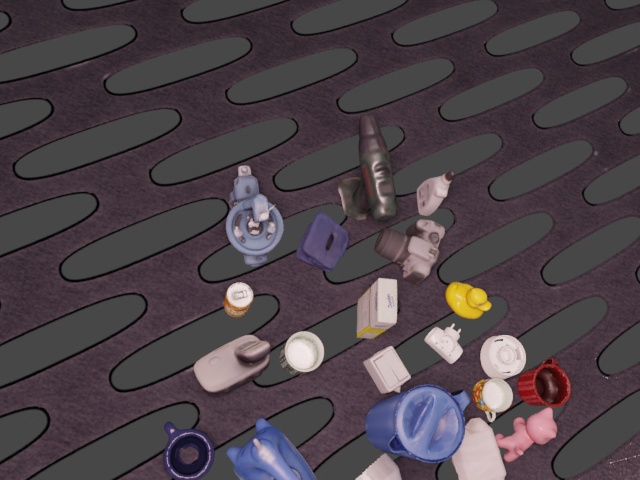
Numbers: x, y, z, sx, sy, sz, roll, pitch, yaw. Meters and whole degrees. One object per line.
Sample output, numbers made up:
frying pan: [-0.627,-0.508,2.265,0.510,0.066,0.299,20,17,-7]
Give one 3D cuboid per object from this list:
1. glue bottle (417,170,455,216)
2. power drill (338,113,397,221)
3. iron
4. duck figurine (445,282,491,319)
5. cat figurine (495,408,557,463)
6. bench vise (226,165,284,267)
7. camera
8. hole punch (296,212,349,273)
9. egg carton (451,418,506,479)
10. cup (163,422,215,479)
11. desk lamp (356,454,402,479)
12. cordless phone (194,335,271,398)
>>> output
glue bottle: [0.275,-0.120,1.343,0.037,0.173,0.078,3,71,-12]
power drill: [0.105,-0.138,1.289,0.076,0.208,0.229,-11,74,-16]
iron: [-0.055,0.463,1.082,0.258,0.141,0.119,46,68,5]
duck figurine: [0.347,0.133,1.321,0.104,0.086,0.078,38,67,1]
cat figurine: [0.455,0.421,1.232,0.128,0.117,0.067,-34,82,-21]
bench vise: [-0.151,-0.065,1.196,0.122,0.219,0.207,-26,79,-20]
camera: [0.205,0.008,1.321,0.137,0.100,0.143,24,68,-4]
hole punch: [0.012,0.005,1.281,0.101,0.091,0.109,24,68,-4]
egg carton: [0.328,0.460,1.214,0.107,0.069,0.150,-11,75,-17]
cup: [-0.256,0.395,1.082,0.092,0.095,0.117,-37,83,-22]
desk lamp: [0.122,0.508,1.070,0.118,0.213,0.203,-36,83,-21]
cordless phone: [-0.165,0.237,1.109,0.148,0.185,0.094,-29,80,-20]
